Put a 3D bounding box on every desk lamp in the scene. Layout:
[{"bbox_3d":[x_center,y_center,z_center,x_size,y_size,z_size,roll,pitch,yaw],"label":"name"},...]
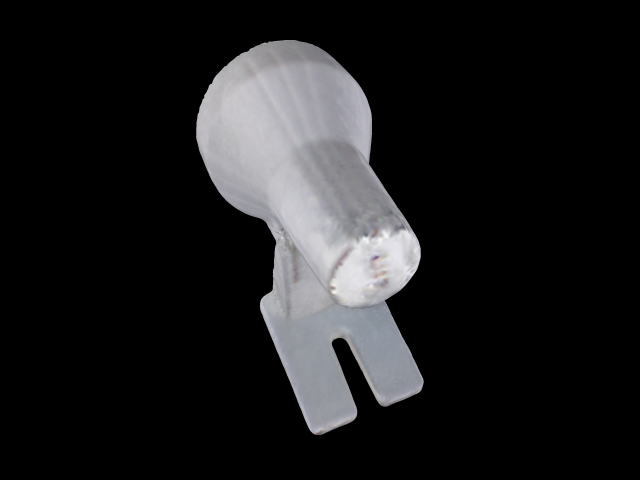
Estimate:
[{"bbox_3d":[0.004,0.001,0.400,0.118,0.214,0.203,-21,62,-11],"label":"desk lamp"}]
